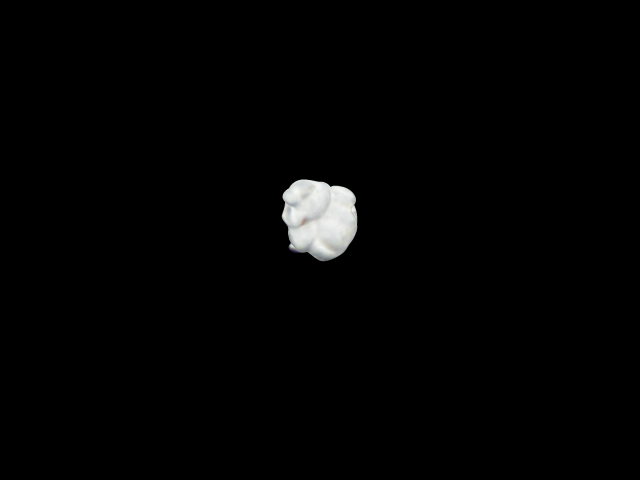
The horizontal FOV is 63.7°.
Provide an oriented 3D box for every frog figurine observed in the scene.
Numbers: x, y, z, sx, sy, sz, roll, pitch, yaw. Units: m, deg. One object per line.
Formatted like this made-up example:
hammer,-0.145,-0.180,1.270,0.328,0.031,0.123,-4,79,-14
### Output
frog figurine,0.003,-0.043,0.850,0.139,0.124,0.156,-36,-22,-17
